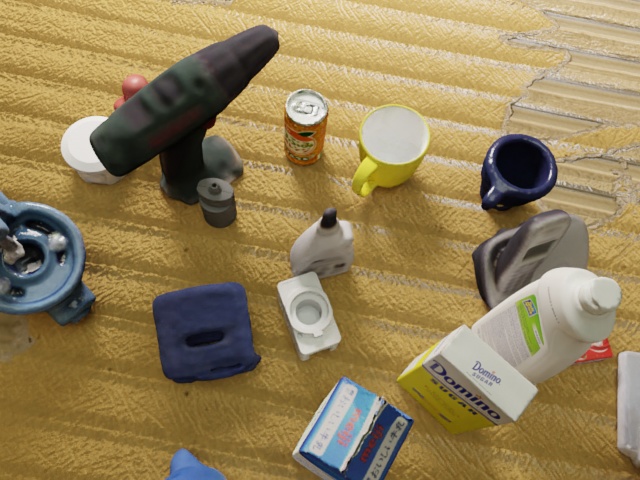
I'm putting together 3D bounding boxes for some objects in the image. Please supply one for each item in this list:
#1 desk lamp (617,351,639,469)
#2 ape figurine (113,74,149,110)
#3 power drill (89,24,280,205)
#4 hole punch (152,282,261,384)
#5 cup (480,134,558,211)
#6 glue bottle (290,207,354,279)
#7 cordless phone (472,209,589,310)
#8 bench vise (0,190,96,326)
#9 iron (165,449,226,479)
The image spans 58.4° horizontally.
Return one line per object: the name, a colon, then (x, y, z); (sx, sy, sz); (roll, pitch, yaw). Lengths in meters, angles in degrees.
desk lamp: (0.404, 0.204, 0.588); (0.118, 0.213, 0.203); (10, 69, -1)
ape figurine: (-0.230, -0.179, 0.744); (0.078, 0.092, 0.076); (-1, 69, -5)
power drill: (-0.145, -0.133, 0.671); (0.230, 0.208, 0.075); (-35, 75, -16)
hole punch: (-0.126, 0.106, 0.644); (0.109, 0.091, 0.101); (-9, 70, -8)
cup: (0.238, -0.068, 0.741); (0.091, 0.095, 0.118); (41, 71, 11)
glue bottle: (0.006, 0.002, 0.651); (0.078, 0.173, 0.037); (-10, 70, -8)
cordless phone: (0.266, 0.009, 0.665); (0.148, 0.185, 0.094); (-20, 72, -12)
bench vise: (-0.346, -0.004, 0.598); (0.207, 0.220, 0.121); (27, 69, 6)
iron: (-0.090, 0.326, 0.536); (0.119, 0.141, 0.258); (-41, 78, -18)
